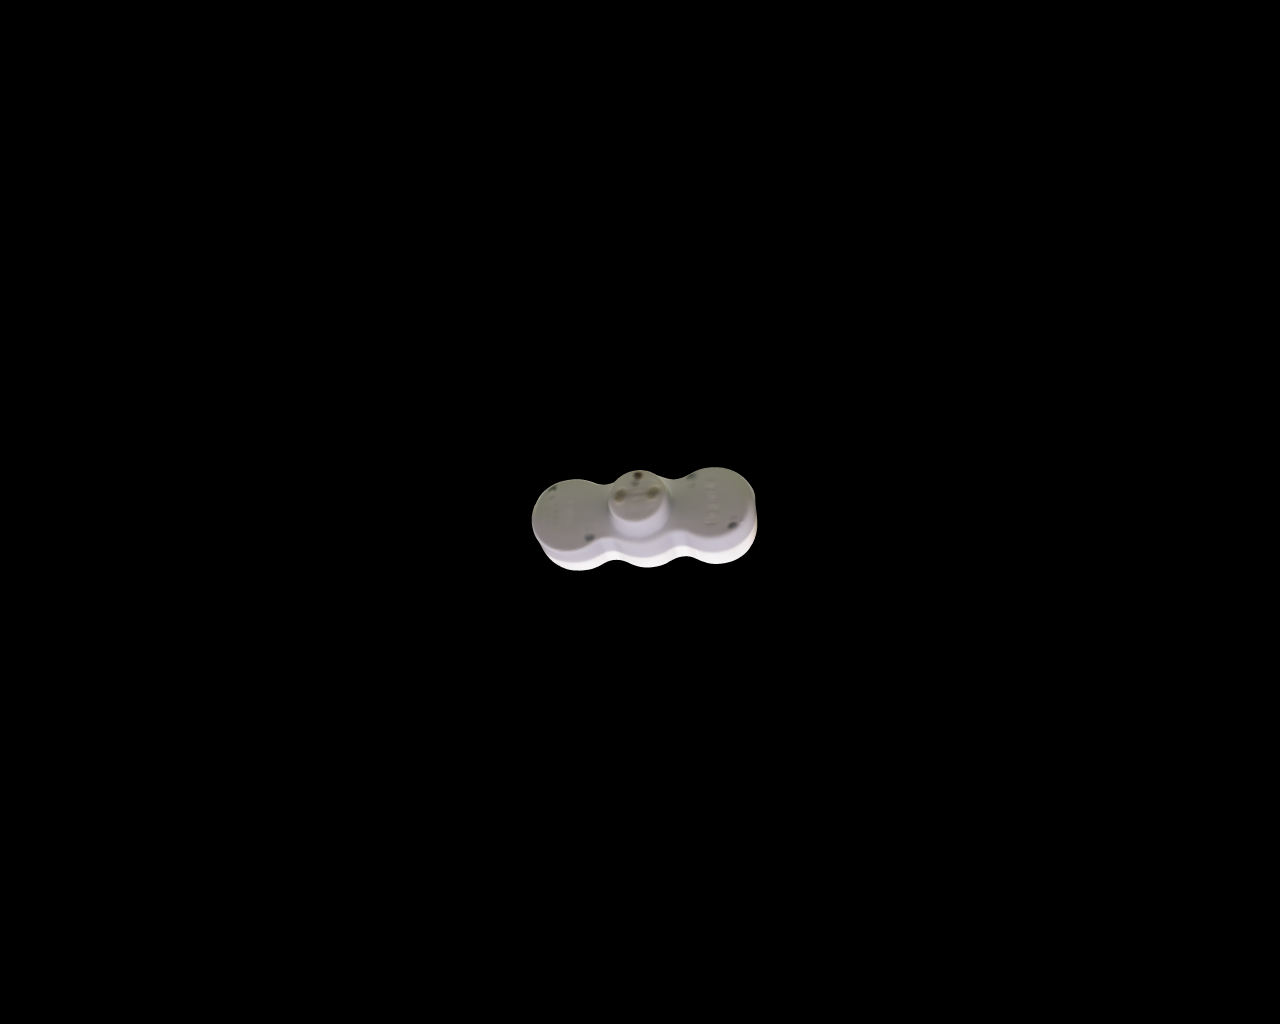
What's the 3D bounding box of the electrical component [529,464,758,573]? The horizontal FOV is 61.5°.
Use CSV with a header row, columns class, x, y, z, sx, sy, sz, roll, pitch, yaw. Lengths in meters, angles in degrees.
class,x,y,z,sx,sy,sz,roll,pitch,yaw
electrical component,0.001,-0.003,0.650,0.138,0.052,0.073,-4,-28,7
